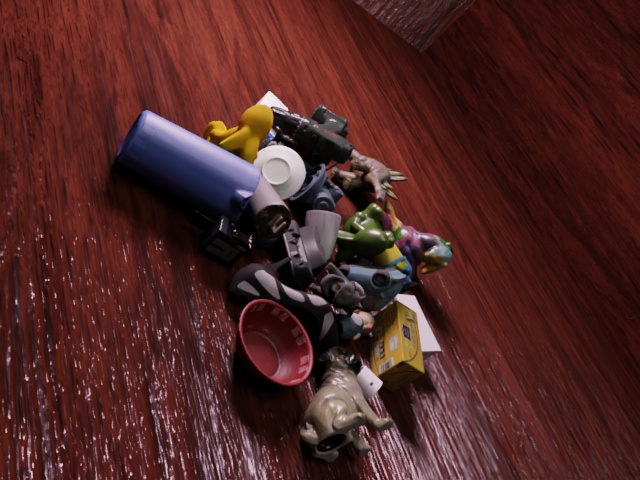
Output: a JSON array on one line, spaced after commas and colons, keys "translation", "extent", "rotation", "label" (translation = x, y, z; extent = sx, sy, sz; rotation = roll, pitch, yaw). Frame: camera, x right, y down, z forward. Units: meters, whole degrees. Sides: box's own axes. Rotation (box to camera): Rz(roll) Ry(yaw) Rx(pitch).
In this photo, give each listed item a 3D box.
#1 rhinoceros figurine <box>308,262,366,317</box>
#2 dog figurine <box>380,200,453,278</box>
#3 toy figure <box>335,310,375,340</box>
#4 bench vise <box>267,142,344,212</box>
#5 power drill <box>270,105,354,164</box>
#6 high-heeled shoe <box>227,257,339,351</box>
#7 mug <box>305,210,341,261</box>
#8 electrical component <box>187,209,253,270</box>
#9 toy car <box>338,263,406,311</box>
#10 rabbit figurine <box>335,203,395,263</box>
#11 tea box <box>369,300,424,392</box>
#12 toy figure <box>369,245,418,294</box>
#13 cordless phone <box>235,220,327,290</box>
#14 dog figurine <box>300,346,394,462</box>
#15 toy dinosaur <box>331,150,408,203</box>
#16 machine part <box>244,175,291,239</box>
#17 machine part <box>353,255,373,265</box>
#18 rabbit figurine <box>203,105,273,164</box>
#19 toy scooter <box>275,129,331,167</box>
[{"translation": [0.038, 0.108, 1.080], "extent": [0.112, 0.073, 0.190], "rotation": [43, -5, 5], "label": "rhinoceros figurine"}, {"translation": [0.241, -0.011, 1.469], "extent": [0.219, 0.192, 0.108], "rotation": [59, 34, -15], "label": "dog figurine"}, {"translation": [0.076, 0.181, 1.144], "extent": [0.154, 0.058, 0.064], "rotation": [2, 71, -54], "label": "toy figure"}, {"translation": [-0.036, -0.161, 1.320], "extent": [0.240, 0.129, 0.224], "rotation": [42, 28, -22], "label": "bench vise"}, {"translation": [-0.012, -0.288, 1.367], "extent": [0.232, 0.086, 0.207], "rotation": [31, 21, 0], "label": "power drill"}, {"translation": [-0.063, 0.144, 1.001], "extent": [0.145, 0.086, 0.248], "rotation": [-34, 99, -32], "label": "high-heeled shoe"}, {"translation": [-0.003, -0.004, 1.219], "extent": [0.081, 0.109, 0.107], "rotation": [12, 76, -9], "label": "mug"}, {"translation": [-0.188, -0.006, 0.982], "extent": [0.119, 0.075, 0.048], "rotation": [37, 32, -29], "label": "electrical component"}, {"translation": [0.109, 0.109, 1.211], "extent": [0.109, 0.162, 0.102], "rotation": [-1, 95, -72], "label": "toy car"}, {"translation": [0.102, -0.010, 1.279], "extent": [0.170, 0.159, 0.121], "rotation": [-117, -168, -78], "label": "rabbit figurine"}, {"translation": [0.163, 0.228, 1.165], "extent": [0.068, 0.098, 0.170], "rotation": [35, 35, -23], "label": "tea box"}, {"translation": [0.180, 0.056, 1.400], "extent": [0.089, 0.082, 0.180], "rotation": [-8, 66, -55], "label": "toy figure"}, {"translation": [-0.090, 0.020, 1.100], "extent": [0.184, 0.088, 0.147], "rotation": [11, 47, -33], "label": "cordless phone"}, {"translation": [0.014, 0.270, 0.939], "extent": [0.172, 0.121, 0.191], "rotation": [24, 25, -42], "label": "dog figurine"}, {"translation": [0.135, -0.190, 1.546], "extent": [0.198, 0.105, 0.472], "rotation": [21, 20, -17], "label": "toy dinosaur"}, {"translation": [-0.118, -0.072, 1.084], "extent": [0.079, 0.079, 0.243], "rotation": [28, 15, -34], "label": "machine part"}, {"translation": [0.134, 0.095, 1.335], "extent": [0.139, 0.039, 0.084], "rotation": [47, 25, -3], "label": "machine part"}, {"translation": [-0.171, -0.218, 1.146], "extent": [0.121, 0.173, 0.162], "rotation": [42, 26, -21], "label": "rabbit figurine"}, {"translation": [-0.049, -0.274, 1.473], "extent": [0.183, 0.075, 0.135], "rotation": [21, 39, -33], "label": "toy scooter"}]
